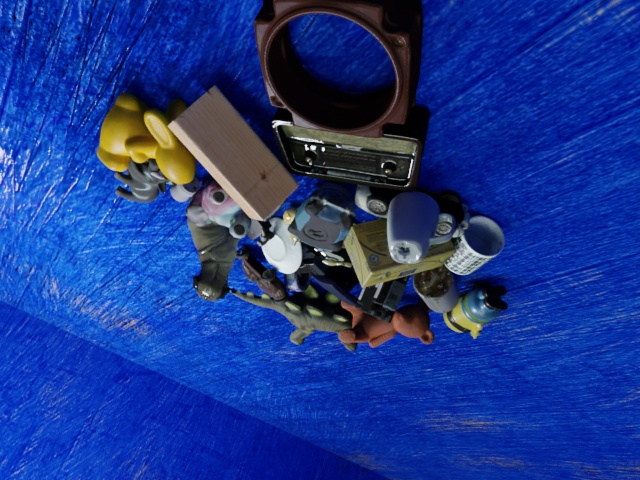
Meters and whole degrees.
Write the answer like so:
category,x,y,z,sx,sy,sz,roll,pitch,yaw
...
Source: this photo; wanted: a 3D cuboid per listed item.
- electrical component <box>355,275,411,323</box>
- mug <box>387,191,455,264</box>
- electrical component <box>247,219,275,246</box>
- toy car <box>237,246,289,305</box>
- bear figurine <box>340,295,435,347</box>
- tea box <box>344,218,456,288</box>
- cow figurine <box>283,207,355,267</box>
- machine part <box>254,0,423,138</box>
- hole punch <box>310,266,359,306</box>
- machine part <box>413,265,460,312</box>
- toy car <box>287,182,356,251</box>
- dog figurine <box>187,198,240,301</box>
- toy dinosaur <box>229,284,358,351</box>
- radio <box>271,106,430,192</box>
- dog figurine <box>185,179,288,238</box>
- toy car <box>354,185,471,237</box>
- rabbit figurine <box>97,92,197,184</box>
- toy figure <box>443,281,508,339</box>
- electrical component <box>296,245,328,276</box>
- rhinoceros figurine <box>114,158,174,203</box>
category,x,y,z,sx,sy,sz,roll,pitch,yaw
electrical component,0.134,0.110,1.134,0.058,0.115,0.134,23,177,-11
mug,0.153,-0.012,0.839,0.110,0.107,0.080,9,135,15
electrical component,-0.143,-0.035,1.141,0.078,0.045,0.102,-24,101,45
toy car,-0.143,0.083,1.274,0.202,0.053,0.089,33,158,48
bear figurine,0.161,0.190,1.261,0.196,0.120,0.131,-8,160,35
tea box,0.140,0.012,0.952,0.170,0.098,0.068,-12,155,-17
cow figurine,-0.003,-0.003,1.089,0.167,0.098,0.068,18,156,1
machine part,0.025,-0.234,0.692,0.201,0.087,0.201,12,146,15
hole punch,0.040,0.093,1.234,0.116,0.092,0.142,-10,143,46
machine part,0.239,0.097,1.087,0.079,0.079,0.243,6,166,22
toy car,0.011,-0.053,0.990,0.109,0.103,0.161,21,150,-6
dog figurine,-0.249,0.019,1.173,0.172,0.190,0.121,33,147,-20
toy dinosaur,-0.025,0.190,1.419,0.472,0.105,0.198,8,142,2
radio,0.049,-0.151,0.838,0.230,0.073,0.131,11,149,14
dog figurine,-0.167,-0.090,1.042,0.108,0.191,0.219,56,167,-21
toy car,0.160,-0.060,0.924,0.202,0.073,0.056,19,146,2
rabbit figurine,-0.285,-0.176,0.951,0.173,0.122,0.162,39,127,4
toy figure,0.332,0.145,1.156,0.089,0.082,0.180,30,155,4
electrical component,-0.002,0.035,1.176,0.119,0.075,0.047,-10,140,35
rhinoceros figurine,-0.358,-0.131,1.108,0.112,0.073,0.190,29,149,-14
